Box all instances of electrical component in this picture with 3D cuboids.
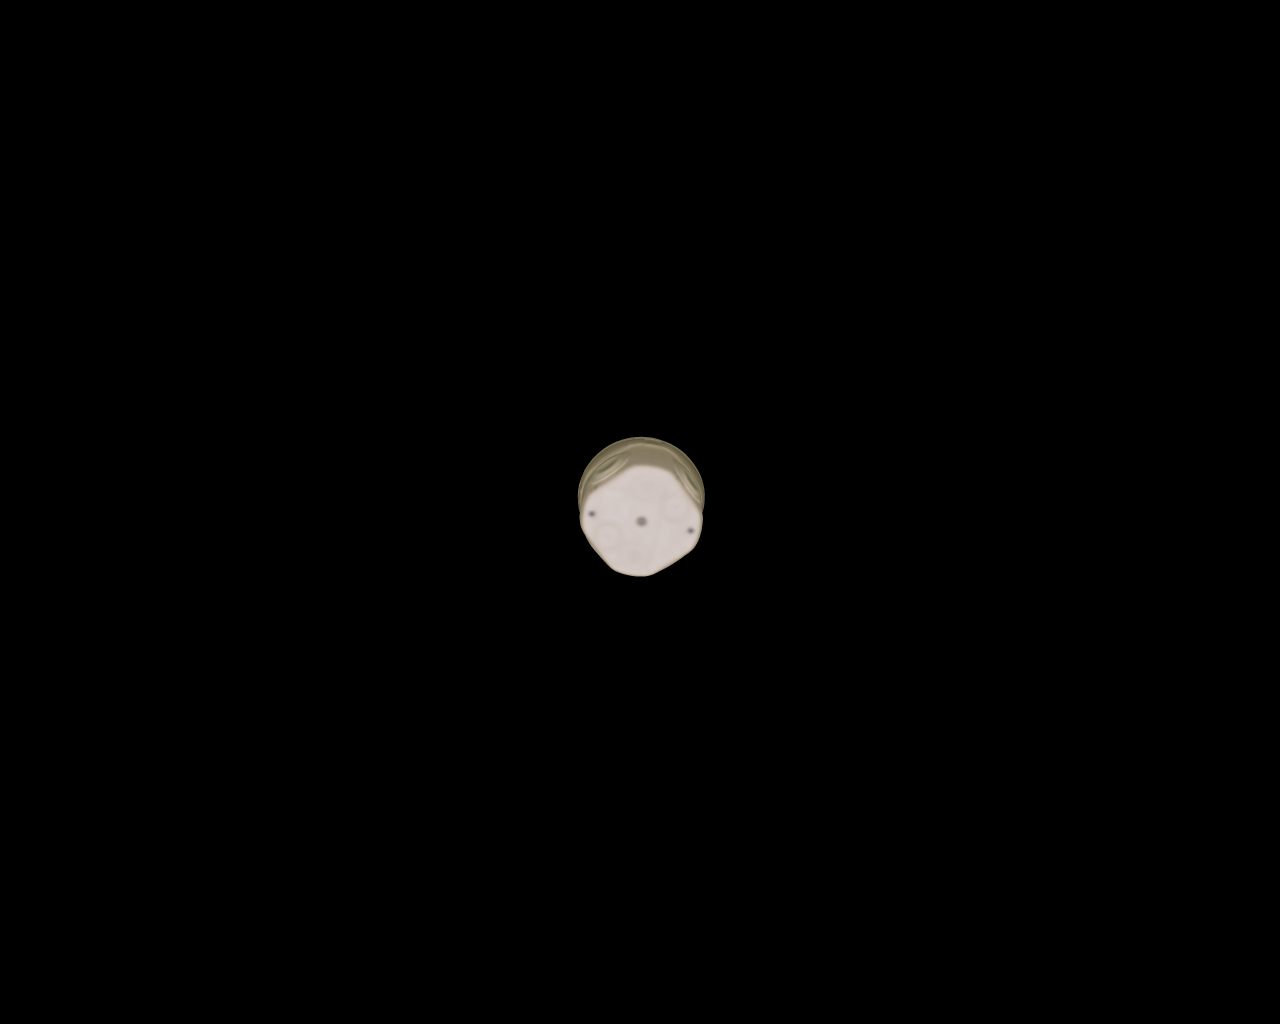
[{"bbox_3d":[0.001,-0.003,0.650,0.080,0.080,0.051,0,20,0],"label":"electrical component"}]
